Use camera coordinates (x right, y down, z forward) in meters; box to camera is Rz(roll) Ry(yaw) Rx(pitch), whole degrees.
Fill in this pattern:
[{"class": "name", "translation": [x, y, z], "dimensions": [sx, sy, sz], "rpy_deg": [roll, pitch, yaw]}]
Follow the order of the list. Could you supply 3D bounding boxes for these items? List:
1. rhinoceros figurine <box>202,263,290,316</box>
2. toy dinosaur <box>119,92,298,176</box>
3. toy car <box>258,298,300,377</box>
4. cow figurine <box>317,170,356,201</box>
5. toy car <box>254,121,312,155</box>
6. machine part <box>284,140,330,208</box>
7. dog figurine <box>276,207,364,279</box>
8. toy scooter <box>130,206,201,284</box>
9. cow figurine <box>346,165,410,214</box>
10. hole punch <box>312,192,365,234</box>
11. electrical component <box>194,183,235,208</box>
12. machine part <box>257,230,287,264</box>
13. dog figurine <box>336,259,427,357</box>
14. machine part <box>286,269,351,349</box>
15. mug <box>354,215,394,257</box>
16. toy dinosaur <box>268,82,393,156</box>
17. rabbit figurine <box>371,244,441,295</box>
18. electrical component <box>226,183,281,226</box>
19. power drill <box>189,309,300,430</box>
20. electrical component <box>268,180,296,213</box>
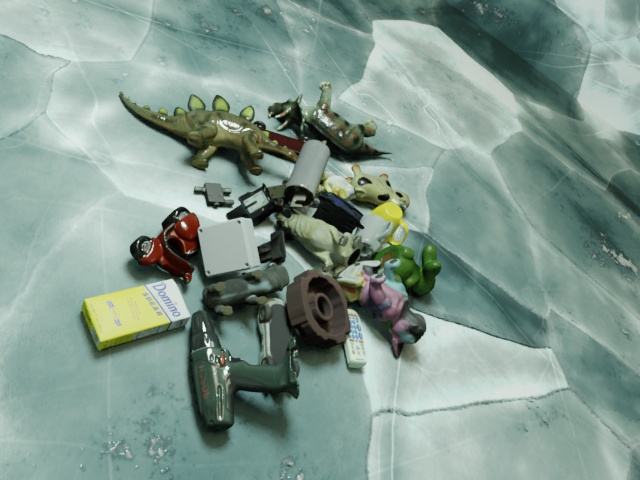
[{"class": "rhinoceros figurine", "translation": [-0.150, 0.103, 1.132], "dimensions": [0.190, 0.112, 0.073], "rpy_deg": [-18, 90, -25]}, {"class": "toy dinosaur", "translation": [-0.277, -0.276, 1.353], "dimensions": [0.471, 0.105, 0.199], "rpy_deg": [13, 46, -14]}, {"class": "toy car", "translation": [-0.089, 0.214, 1.113], "dimensions": [0.073, 0.056, 0.202], "rpy_deg": [16, 50, -30]}, {"class": "cow figurine", "translation": [0.022, -0.161, 1.456], "dimensions": [0.167, 0.068, 0.098], "rpy_deg": [42, 31, 13]}, {"class": "toy car", "translation": [-0.107, -0.260, 1.477], "dimensions": [0.202, 0.053, 0.089], "rpy_deg": [15, 53, -16]}, {"class": "machine part", "translation": [-0.031, -0.169, 1.349], "dimensions": [0.079, 0.079, 0.243], "rpy_deg": [27, 53, -11]}, {"class": "dog figurine", "translation": [-0.001, -0.007, 1.326], "dimensions": [0.191, 0.121, 0.172], "rpy_deg": [37, -1, 29]}, {"class": "toy scooter", "translation": [-0.297, 0.017, 1.126], "dimensions": [0.135, 0.075, 0.184], "rpy_deg": [45, 41, -6]}, {"class": "cow figurine", "translation": [0.172, -0.129, 1.524], "dimensions": [0.195, 0.085, 0.127], "rpy_deg": [16, 43, -24]}, {"class": "hole punch", "translation": [0.044, -0.061, 1.376], "dimensions": [0.142, 0.115, 0.092], "rpy_deg": [37, 37, -1]}, {"class": "electrical component", "translation": [-0.254, -0.106, 1.287], "dimensions": [0.094, 0.021, 0.063], "rpy_deg": [2, 55, -31]}, {"class": "machine part", "translation": [-0.106, 0.021, 1.214], "dimensions": [0.039, 0.084, 0.139], "rpy_deg": [4, 7, 15]}, {"class": "dog figurine", "translation": [0.150, 0.164, 1.273], "dimensions": [0.108, 0.192, 0.219], "rpy_deg": [-38, 114, -48]}, {"class": "machine part", "translation": [-0.003, 0.151, 1.173], "dimensions": [0.179, 0.056, 0.179], "rpy_deg": [38, 37, -37]}, {"class": "mug", "translation": [0.138, -0.007, 1.387], "dimensions": [0.080, 0.110, 0.107], "rpy_deg": [60, 37, -24]}, {"class": "toy dinosaur", "translation": [0.046, -0.319, 1.582], "dimensions": [0.405, 0.131, 0.192], "rpy_deg": [31, 58, -13]}, {"class": "rabbit figurine", "translation": [0.236, 0.075, 1.373], "dimensions": [0.170, 0.159, 0.121], "rpy_deg": [29, 34, -30]}, {"class": "electrical component", "translation": [-0.163, -0.074, 1.294], "dimensions": [0.119, 0.047, 0.075], "rpy_deg": [-35, 71, -3]}, {"class": "power drill", "translation": [-0.142, 0.228, 1.008], "dimensions": [0.207, 0.086, 0.232], "rpy_deg": [-3, 61, -6]}, {"class": "electrical component", "translation": [-0.099, -0.105, 1.357], "dimensions": [0.102, 0.078, 0.045], "rpy_deg": [-87, 157, -44]}]
